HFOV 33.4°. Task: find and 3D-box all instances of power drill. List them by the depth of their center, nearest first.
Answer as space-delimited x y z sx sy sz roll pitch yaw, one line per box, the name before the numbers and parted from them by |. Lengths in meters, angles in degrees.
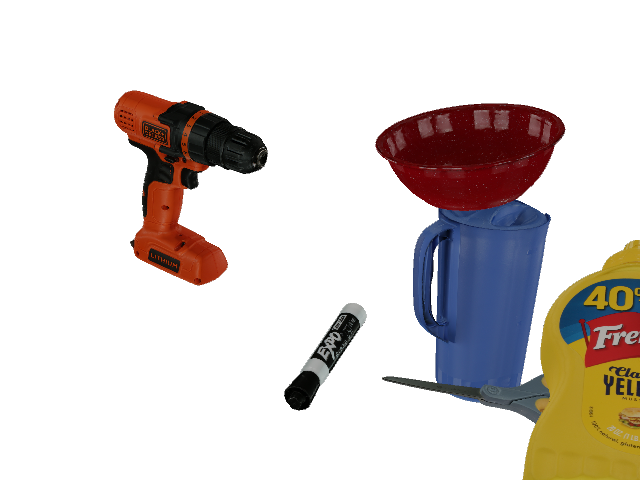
power drill | -0.133 -0.051 1.104 0.185 0.188 0.057 23 34 29

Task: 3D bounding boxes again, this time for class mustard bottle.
mustard bottle | 0.160 0.067 0.545 0.096 0.058 0.191 7 41 13

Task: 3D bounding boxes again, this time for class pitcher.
pitcher | 0.194 0.074 1.314 0.149 0.243 0.144 8 20 14

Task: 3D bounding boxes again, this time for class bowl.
bowl | 0.131 -0.068 0.925 0.162 0.055 0.162 -8 24 3

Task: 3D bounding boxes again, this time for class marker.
marker | 0.004 0.079 0.734 0.020 0.020 0.121 0 25 23

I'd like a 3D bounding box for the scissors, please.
scissors | 0.163 0.130 0.950 0.202 0.016 0.096 16 29 16
